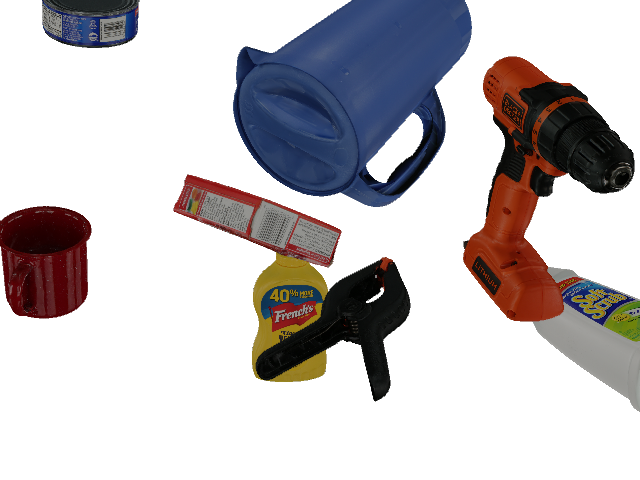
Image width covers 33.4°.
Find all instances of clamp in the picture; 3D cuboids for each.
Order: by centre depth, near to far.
[{"bbox_3d":[0.036,0.076,0.923,0.120,0.039,0.171,18,45,30],"label":"clamp"}]

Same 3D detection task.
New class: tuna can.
[{"bbox_3d":[-0.205,-0.203,0.954,0.086,0.034,0.086,5,32,-4],"label":"tuna can"}]

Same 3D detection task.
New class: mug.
[{"bbox_3d":[-0.276,0.030,1.055,0.093,0.081,0.117,9,32,5],"label":"mug"}]

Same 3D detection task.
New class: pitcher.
[{"bbox_3d":[0.047,-0.149,0.988,0.145,0.149,0.242,15,43,33],"label":"pitcher"}]

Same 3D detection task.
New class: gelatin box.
[{"bbox_3d":[-0.041,-0.012,0.710,0.073,0.030,0.089,20,-1,39],"label":"gelatin box"}]

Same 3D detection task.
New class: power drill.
[{"bbox_3d":[0.174,-0.032,0.843,0.057,0.188,0.184,-3,32,-17],"label":"power drill"}]

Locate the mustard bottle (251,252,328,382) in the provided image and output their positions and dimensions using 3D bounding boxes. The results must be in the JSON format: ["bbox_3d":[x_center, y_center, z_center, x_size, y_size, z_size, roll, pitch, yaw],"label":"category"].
[{"bbox_3d":[-0.038,0.085,1.365,0.096,0.192,0.058,-1,20,-7],"label":"mustard bottle"}]

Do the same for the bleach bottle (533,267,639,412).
[{"bbox_3d":[0.258,0.080,1.043,0.102,0.068,0.251,-16,24,-25],"label":"bleach bottle"}]
